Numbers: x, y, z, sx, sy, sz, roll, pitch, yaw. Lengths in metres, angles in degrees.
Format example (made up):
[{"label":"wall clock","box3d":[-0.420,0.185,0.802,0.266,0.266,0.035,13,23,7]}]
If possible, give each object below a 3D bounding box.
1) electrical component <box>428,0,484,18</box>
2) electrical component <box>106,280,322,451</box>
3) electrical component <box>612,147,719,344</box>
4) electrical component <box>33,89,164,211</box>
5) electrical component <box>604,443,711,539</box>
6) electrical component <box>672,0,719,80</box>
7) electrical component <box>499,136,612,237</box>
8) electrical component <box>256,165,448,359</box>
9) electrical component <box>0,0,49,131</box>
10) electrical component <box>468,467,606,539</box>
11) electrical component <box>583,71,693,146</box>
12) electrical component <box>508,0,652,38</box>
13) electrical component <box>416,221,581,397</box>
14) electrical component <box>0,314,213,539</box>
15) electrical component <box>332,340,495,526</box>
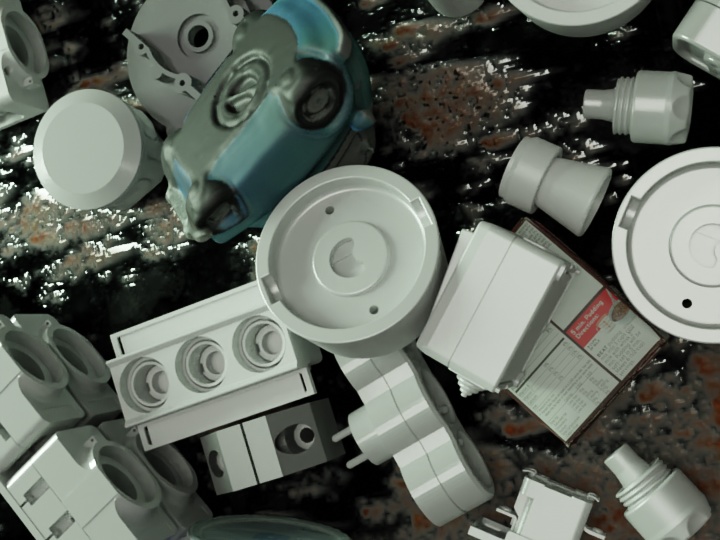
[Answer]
[{"label":"electrical component","box3d":[0.051,-0.186,0.659,0.040,0.078,0.040,-7,74,24]},{"label":"electrical component","box3d":[-0.091,0.060,0.695,0.121,0.063,0.078,-20,83,14]},{"label":"electrical component","box3d":[0.201,-0.013,0.615,0.108,0.060,0.108,0,88,16]},{"label":"electrical component","box3d":[-0.175,-0.079,0.730,0.080,0.051,0.080,-1,88,16]},{"label":"electrical component","box3d":[0.171,0.130,0.629,0.043,0.043,0.062,-44,77,10]},{"label":"electrical component","box3d":[0.236,-0.132,0.613,0.095,0.054,0.059,34,98,14]},{"label":"electrical component","box3d":[0.118,-0.051,0.649,0.055,0.045,0.045,26,95,16]},{"label":"electrical component","box3d":[0.000,0.000,0.630,0.108,0.060,0.108,-6,68,15]},{"label":"electrical component","box3d":[-0.259,-0.150,0.757,0.056,0.050,0.089,-18,84,15]},{"label":"electrical component","box3d":[0.111,0.157,0.646,0.081,0.042,0.063,20,90,15]},{"label":"electrical component","box3d":[0.165,-0.097,0.638,0.062,0.043,0.043,6,90,18]},{"label":"electrical component","box3d":[0.133,-0.191,0.641,0.108,0.060,0.108,-1,88,16]},{"label":"electrical component","box3d":[0.073,0.025,0.610,0.061,0.062,0.096,29,97,18]},{"label":"electrical component","box3d":[-0.188,0.111,0.699,0.060,0.105,0.186,-44,78,10]},{"label":"electrical component","box3d":[0.018,0.096,0.669,0.074,0.052,0.138,-32,80,13]}]
